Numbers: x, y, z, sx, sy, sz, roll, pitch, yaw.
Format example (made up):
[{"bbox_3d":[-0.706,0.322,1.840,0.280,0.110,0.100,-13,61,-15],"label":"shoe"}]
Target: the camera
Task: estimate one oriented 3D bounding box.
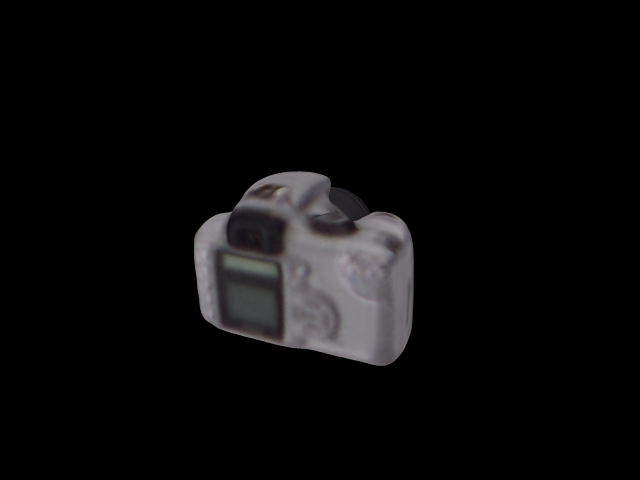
[{"bbox_3d":[0.004,0.001,0.400,0.142,0.101,0.137,9,24,22],"label":"camera"}]
